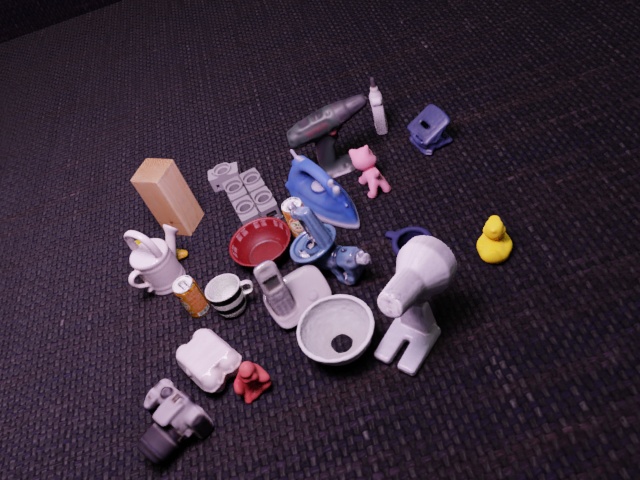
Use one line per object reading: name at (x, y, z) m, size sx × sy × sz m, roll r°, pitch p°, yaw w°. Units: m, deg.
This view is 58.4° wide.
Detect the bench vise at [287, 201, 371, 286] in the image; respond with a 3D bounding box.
bench vise at (0.014, -0.005, 1.299) m, size 0.207 × 0.220 × 0.121 m, roll 0°, pitch 49°, yaw 18°

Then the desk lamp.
desk lamp at (0.184, 0.125, 1.133) m, size 0.117 × 0.214 × 0.203 m, roll 19°, pitch 58°, yaw 31°

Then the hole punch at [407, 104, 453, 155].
hole punch at (0.298, -0.302, 1.563) m, size 0.101 × 0.091 × 0.108 m, roll -28°, pitch 47°, yaw -7°

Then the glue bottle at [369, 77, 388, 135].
glue bottle at (0.162, -0.387, 1.626) m, size 0.037 × 0.173 × 0.078 m, roll -12°, pitch 47°, yaw 8°

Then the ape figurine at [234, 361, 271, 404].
ape figurine at (-0.143, 0.283, 1.182) m, size 0.077 × 0.092 × 0.076 m, roll -5°, pitch 48°, yaw 14°

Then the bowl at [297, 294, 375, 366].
bowl at (0.039, 0.201, 1.207) m, size 0.167 × 0.075 × 0.167 m, roll -9°, pitch 47°, yaw 10°

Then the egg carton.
egg carton at (-0.243, 0.263, 1.249) m, size 0.149 × 0.069 × 0.107 m, roll 29°, pitch 63°, yaw 36°

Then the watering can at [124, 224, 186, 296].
watering can at (-0.415, 0.037, 1.421) m, size 0.100 × 0.194 × 0.173 m, roll -3°, pitch 49°, yaw 16°

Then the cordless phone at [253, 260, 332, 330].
cordless phone at (-0.063, 0.096, 1.259) m, size 0.148 × 0.185 × 0.093 m, roll -35°, pitch 48°, yaw -13°

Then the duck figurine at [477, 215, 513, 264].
duck figurine at (0.387, -0.007, 1.272) m, size 0.077 × 0.086 × 0.104 m, roll 0°, pitch 50°, yaw 19°

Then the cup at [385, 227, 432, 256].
cup at (0.202, 0.027, 1.296) m, size 0.117 × 0.095 × 0.092 m, roll 23°, pitch 60°, yaw 33°

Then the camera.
camera at (-0.312, 0.369, 1.154) m, size 0.142 × 0.101 × 0.137 m, roll 25°, pitch 61°, yaw 34°

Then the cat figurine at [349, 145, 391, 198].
cat figurine at (0.128, -0.191, 1.501) m, size 0.067 × 0.118 × 0.127 m, roll -26°, pitch 47°, yaw -6°

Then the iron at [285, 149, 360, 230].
iron at (0.007, -0.137, 1.475) m, size 0.119 × 0.142 × 0.257 m, roll -38°, pitch 49°, yaw -16°

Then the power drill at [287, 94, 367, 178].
power drill at (0.034, -0.272, 1.541) m, size 0.229 × 0.209 × 0.075 m, roll -20°, pitch 46°, yaw 0°
